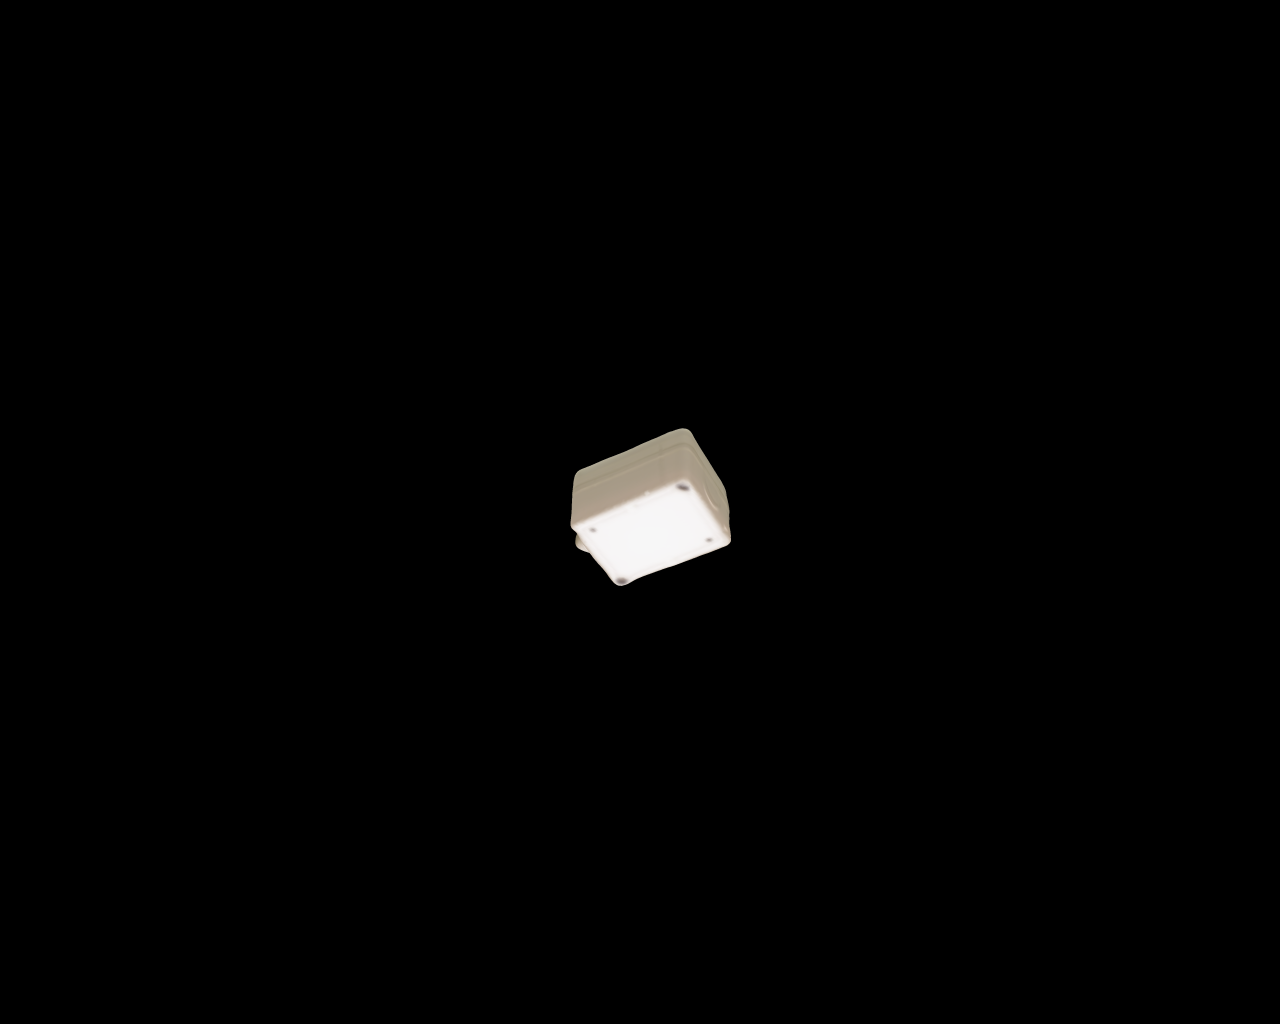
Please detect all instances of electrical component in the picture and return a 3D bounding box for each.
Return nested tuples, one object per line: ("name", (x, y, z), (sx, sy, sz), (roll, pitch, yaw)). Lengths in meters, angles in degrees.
("electrical component", (0.001, -0.003, 0.650), (0.096, 0.061, 0.061), (-22, 38, 18))
